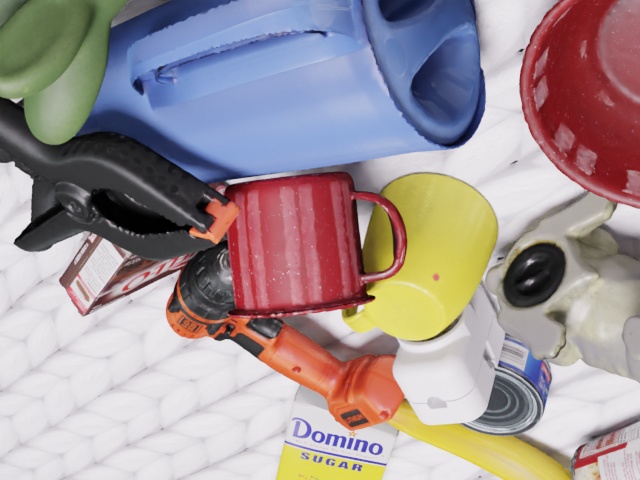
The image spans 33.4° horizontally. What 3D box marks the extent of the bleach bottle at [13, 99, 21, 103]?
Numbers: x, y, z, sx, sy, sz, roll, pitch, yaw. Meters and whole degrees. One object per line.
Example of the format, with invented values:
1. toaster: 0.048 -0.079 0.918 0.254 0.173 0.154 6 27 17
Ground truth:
1. bleach bottle: -0.148 -0.178 0.653 0.251 0.068 0.102 -25 116 36

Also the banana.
1. banana: 0.139 0.171 0.854 0.198 0.069 0.037 28 93 6

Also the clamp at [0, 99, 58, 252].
1. clamp: -0.222 -0.068 0.805 0.120 0.039 0.172 34 130 -16

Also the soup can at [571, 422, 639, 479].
1. soup can: 0.249 0.170 0.798 0.068 0.068 0.102 41 133 -16

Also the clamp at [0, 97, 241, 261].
1. clamp: -0.145 -0.039 0.638 0.210 0.036 0.164 10 143 33

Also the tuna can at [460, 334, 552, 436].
1. tuna can: 0.132 0.112 0.819 0.086 0.033 0.086 13 135 13

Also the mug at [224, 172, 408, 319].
1. mug: -0.004 0.001 0.657 0.117 0.093 0.081 -6 92 19

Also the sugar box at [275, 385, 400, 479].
1. sugar box: 0.013 0.194 0.942 0.093 0.048 0.176 19 137 8

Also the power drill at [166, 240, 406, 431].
1. power drill: -0.024 0.071 0.801 0.187 0.057 0.185 32 161 -6

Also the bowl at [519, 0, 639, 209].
1. bowl: 0.194 -0.093 0.584 0.162 0.055 0.162 13 135 13

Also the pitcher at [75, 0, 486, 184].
1. pitcher: -0.039 -0.099 0.623 0.243 0.145 0.149 -10 133 35

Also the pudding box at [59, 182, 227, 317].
1. pudding box: -0.123 0.002 0.775 0.039 0.113 0.090 54 136 11
